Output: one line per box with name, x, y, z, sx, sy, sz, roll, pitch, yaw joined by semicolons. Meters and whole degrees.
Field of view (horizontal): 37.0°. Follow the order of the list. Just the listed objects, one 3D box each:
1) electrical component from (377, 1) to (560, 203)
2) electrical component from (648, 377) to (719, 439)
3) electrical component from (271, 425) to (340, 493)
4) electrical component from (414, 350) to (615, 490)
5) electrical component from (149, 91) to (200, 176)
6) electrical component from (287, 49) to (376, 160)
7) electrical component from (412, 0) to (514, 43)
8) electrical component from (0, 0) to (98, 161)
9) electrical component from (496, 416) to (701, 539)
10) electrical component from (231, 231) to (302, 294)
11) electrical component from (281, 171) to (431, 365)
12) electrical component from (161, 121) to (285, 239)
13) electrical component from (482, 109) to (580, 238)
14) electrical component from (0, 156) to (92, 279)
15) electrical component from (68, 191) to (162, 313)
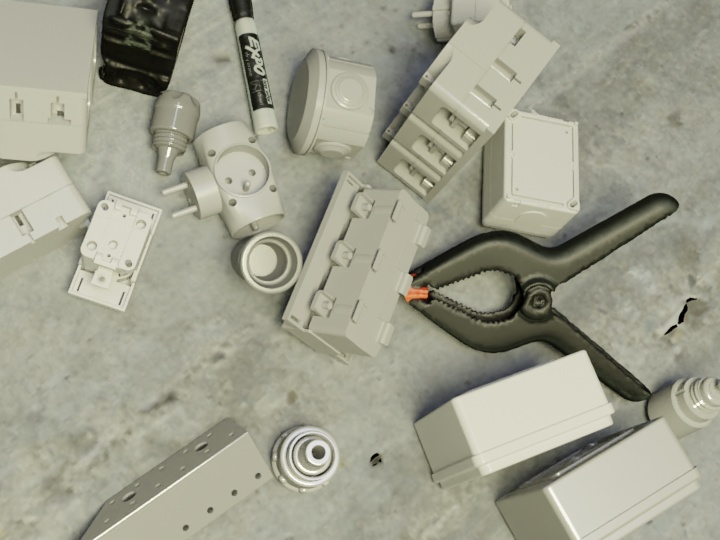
electrical component;0.072;-0.123;0.797;0.062;0.150;0.089;38;70;-2
electrical component;0.255;0.101;0.822;0.040;0.078;0.040;11;61;-20
electrical component;-0.035;0.130;0.751;0.048;0.062;0.048;3;75;-12
electrical component;0.107;0.108;0.766;0.109;0.108;0.056;-18;78;-17
electrical component;-0.141;-0.101;0.803;0.035;0.035;0.061;12;75;-10
electrical component;-0.023;-0.124;0.813;0.051;0.080;0.080;8;74;-17
electrical component;0.081;-0.204;0.871;0.077;0.065;0.047;0;73;17
electrical component;-0.280;-0.136;0.741;0.186;0.060;0.105;4;43;-12
electrical component;0.167;0.159;0.767;0.109;0.108;0.056;-26;80;-18
electrical component;-0.071;-0.007;0.777;0.044;0.065;0.044;-1;93;-17
electrical component;0.000;0.000;0.787;0.079;0.063;0.121;41;64;-44
electrical component;-0.106;-0.061;0.794;0.079;0.044;0.077;-21;81;-18
electrical component;0.133;-0.080;0.851;0.062;0.061;0.096;9;66;-12
electrical component;-0.242;-0.037;0.753;0.089;0.050;0.055;-31;84;-19
electrical component;-0.171;-0.017;0.757;0.042;0.064;0.081;19;72;-9
